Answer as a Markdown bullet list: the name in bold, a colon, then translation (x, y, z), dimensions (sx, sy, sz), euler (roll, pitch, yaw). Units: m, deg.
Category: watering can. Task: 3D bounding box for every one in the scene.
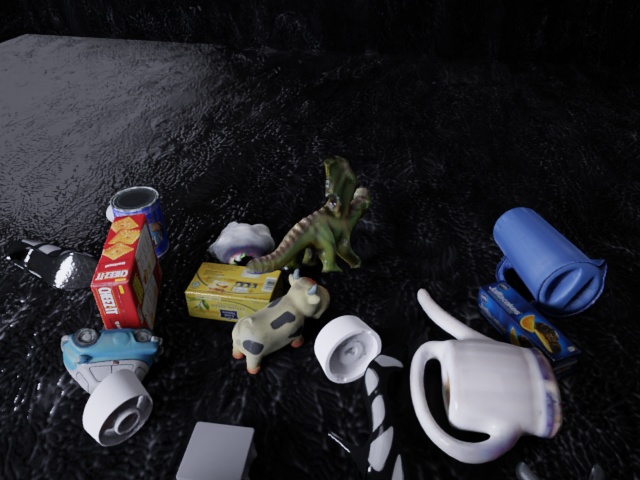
- **watering can**: translation (0.259, 0.201, 0.840), dimensions (0.224, 0.101, 0.356), euler (4, 35, 5)

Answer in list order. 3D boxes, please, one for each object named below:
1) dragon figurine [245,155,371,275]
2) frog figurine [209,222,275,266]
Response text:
- **dragon figurine**: translation (0.003, -0.053, 1.047), dimensions (0.122, 0.242, 0.410), euler (10, 5, 29)
- **frog figurine**: translation (-0.173, 0.002, 1.123), dimensions (0.137, 0.120, 0.163), euler (-23, 48, 2)
